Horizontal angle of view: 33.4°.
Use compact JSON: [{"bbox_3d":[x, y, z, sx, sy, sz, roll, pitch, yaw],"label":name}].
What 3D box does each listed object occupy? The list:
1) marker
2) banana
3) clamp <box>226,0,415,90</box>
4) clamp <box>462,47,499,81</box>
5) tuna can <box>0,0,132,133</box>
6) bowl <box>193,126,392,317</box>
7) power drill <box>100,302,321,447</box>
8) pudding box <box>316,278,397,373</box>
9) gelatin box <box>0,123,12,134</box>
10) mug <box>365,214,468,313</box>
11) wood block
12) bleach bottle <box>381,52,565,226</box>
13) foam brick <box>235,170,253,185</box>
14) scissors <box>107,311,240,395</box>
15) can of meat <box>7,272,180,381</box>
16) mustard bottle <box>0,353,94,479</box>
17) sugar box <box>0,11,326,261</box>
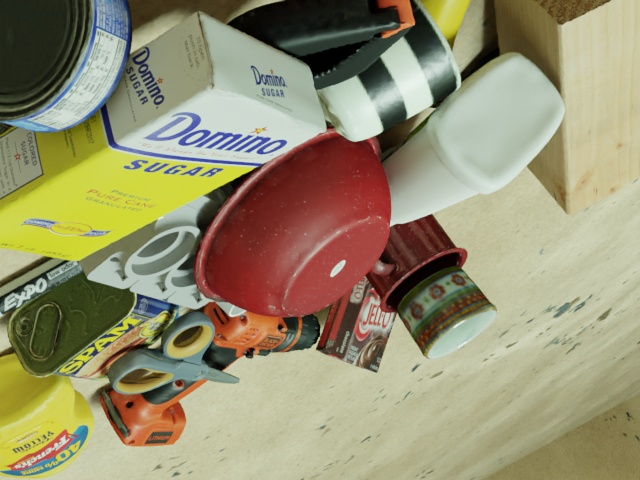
[{"bbox_3d":[-0.203,0.034,0.726,0.121,0.020,0.020,-29,158,-9],"label":"marker"},{"bbox_3d":[0.085,-0.141,0.731,0.069,0.037,0.198,-25,157,-19],"label":"banana"},{"bbox_3d":[-0.047,-0.091,0.575,0.210,0.036,0.164,-19,169,40],"label":"clamp"},{"bbox_3d":[0.176,-0.148,0.845,0.171,0.039,0.120,-29,147,-12],"label":"clamp"},{"bbox_3d":[-0.127,-0.092,0.479,0.086,0.086,0.033,-40,159,17],"label":"tuna can"},{"bbox_3d":[-0.005,0.001,0.724,0.162,0.055,0.162,-34,154,-19],"label":"bowl"},{"bbox_3d":[-0.098,0.118,0.996,0.188,0.057,0.184,-41,156,12],"label":"power drill"},{"bbox_3d":[0.042,0.082,1.079,0.090,0.039,0.113,-70,159,-6],"label":"pudding box"},{"bbox_3d":[-0.202,-0.053,0.533,0.073,0.030,0.089,-38,159,9],"label":"gelatin box"},{"bbox_3d":[0.065,0.007,0.950,0.117,0.081,0.093,-3,143,-52],"label":"mug"},{"bbox_3d":[0.190,-0.126,0.770,0.090,0.091,0.206,-29,143,-6],"label":"wood block"},{"bbox_3d":[0.077,-0.052,0.799,0.102,0.068,0.251,-43,-176,-23],"label":"bleach bottle"},{"bbox_3d":[-0.021,-0.052,0.752,0.053,0.051,0.078,-42,157,18],"label":"foam brick"},{"bbox_3d":[-0.092,0.093,0.863,0.096,0.016,0.201,-45,158,19],"label":"scissors"},{"bbox_3d":[-0.162,0.059,0.784,0.102,0.057,0.083,-37,160,8],"label":"can of meat"},{"bbox_3d":[-0.237,0.154,0.877,0.096,0.058,0.192,-27,158,-12],"label":"mustard bottle"},{"bbox_3d":[-0.094,-0.044,0.533,0.176,0.048,0.093,-23,161,29],"label":"sugar box"}]
